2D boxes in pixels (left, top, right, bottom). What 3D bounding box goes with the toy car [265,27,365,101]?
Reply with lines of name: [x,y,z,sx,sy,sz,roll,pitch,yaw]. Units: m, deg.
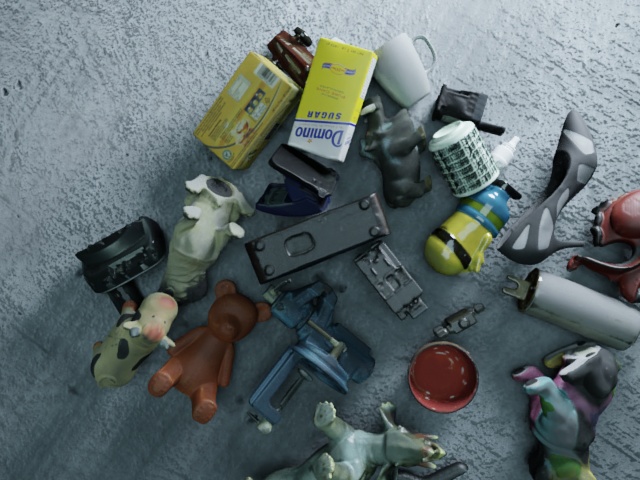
toy car: [-0.012,-0.274,0.911,0.089,0.053,0.202,-41,87,5]

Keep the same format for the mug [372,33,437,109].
mug: [0.144,-0.279,0.890,0.109,0.081,0.107,-32,97,-3]

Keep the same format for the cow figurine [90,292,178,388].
cow figurine: [-0.297,0.160,0.857,0.085,0.127,0.195,32,108,-28]

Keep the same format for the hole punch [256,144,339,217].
hole punch: [-0.037,-0.083,0.872,0.116,0.142,0.092,26,113,-3]

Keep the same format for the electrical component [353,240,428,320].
electrical component: [0.116,0.065,0.859,0.058,0.115,0.134,-39,86,7]

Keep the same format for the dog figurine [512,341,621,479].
dog figurine: [0.402,0.290,0.838,0.192,0.108,0.219,-24,91,1]

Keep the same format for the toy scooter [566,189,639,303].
toy scooter: [0.469,0.006,0.855,0.135,0.075,0.183,4,81,23]

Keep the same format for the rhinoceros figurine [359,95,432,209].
rhinoceros figurine: [0.123,-0.147,0.891,0.112,0.073,0.190,-16,89,14]

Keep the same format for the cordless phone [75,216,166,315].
cordless phone: [-0.311,0.067,0.919,0.147,0.089,0.184,-28,98,3]

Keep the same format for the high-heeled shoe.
high-heeled shoe: [0.348,-0.084,0.848,0.145,0.086,0.248,1,83,-5]

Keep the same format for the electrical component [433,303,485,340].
electrical component: [0.229,0.131,0.873,0.094,0.063,0.021,-29,87,2]

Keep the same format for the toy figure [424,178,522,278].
toy figure: [0.242,-0.022,0.869,0.089,0.082,0.180,35,93,-1]

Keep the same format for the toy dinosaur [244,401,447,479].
toy dinosaur: [0.011,0.383,0.852,0.405,0.131,0.192,-43,129,18]

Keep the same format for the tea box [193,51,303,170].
tea box: [-0.118,-0.210,0.889,0.098,0.068,0.169,43,108,5]

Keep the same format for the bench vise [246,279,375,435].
bench vise: [-0.036,0.189,0.854,0.223,0.129,0.240,43,72,-15]

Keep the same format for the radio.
radio: [-0.002,-0.003,0.861,0.230,0.131,0.073,-23,89,3]

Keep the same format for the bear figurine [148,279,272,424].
bear figurine: [-0.170,0.173,0.874,0.120,0.132,0.196,37,97,-9]

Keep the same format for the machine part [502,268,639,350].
machine part: [0.411,0.109,0.854,0.243,0.079,0.079,20,90,5]

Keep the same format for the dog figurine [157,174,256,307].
dog figurine: [-0.207,0.001,0.907,0.121,0.172,0.190,30,123,-10]

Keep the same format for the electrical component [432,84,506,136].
electrical component: [0.247,-0.209,0.877,0.119,0.075,0.047,15,90,9]
